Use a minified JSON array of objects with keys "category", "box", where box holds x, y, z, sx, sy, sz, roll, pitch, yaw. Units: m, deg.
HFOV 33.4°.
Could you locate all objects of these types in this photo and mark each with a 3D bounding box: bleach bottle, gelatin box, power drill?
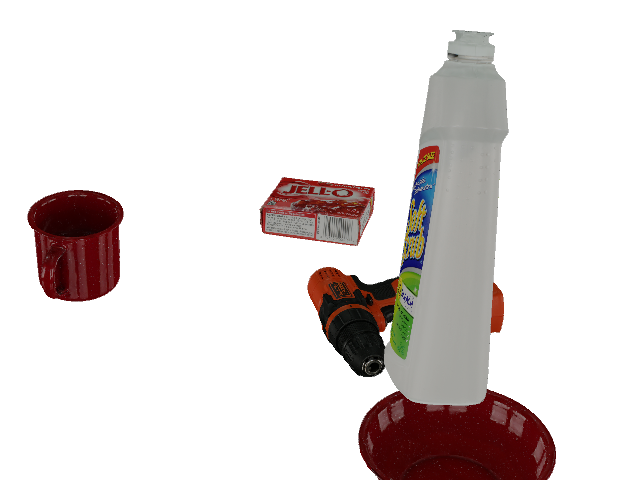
[{"category":"bleach bottle","box":[0.091,-0.019,0.743,0.068,0.251,0.102,3,13,-7]},{"category":"gelatin box","box":[-0.002,-0.028,0.949,0.089,0.030,0.073,8,25,11]},{"category":"power drill","box":[0.092,0.074,1.119,0.187,0.057,0.184,-7,29,-14]}]

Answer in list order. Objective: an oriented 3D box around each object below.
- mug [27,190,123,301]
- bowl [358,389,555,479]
[{"category":"mug","box":[-0.246,0.014,1.061,0.093,0.081,0.117,9,33,7]},{"category":"bowl","box":[0.111,0.187,0.889,0.162,0.055,0.162,0,29,0]}]
